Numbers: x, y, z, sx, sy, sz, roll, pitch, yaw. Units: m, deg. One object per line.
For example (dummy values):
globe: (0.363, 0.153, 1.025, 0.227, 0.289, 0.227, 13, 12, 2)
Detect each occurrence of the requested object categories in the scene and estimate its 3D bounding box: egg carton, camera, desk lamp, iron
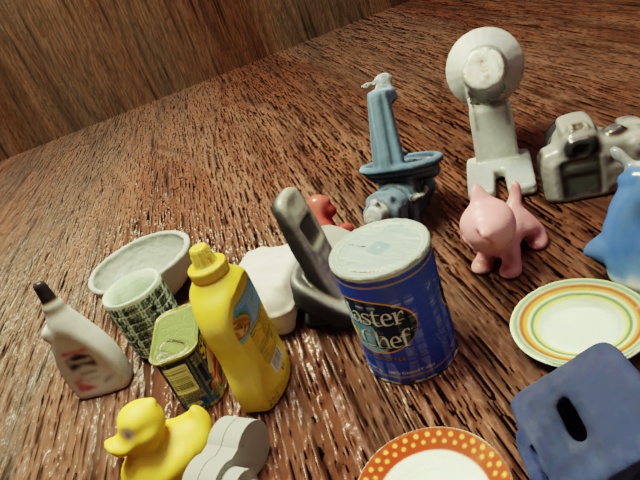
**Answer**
egg carton: (-0.065, 0.063, 0.765, 0.107, 0.069, 0.150, -9, 30, 21)
camera: (0.368, -0.133, 0.789, 0.143, 0.101, 0.137, -11, 30, 17)
desk lamp: (0.257, -0.199, 0.857, 0.117, 0.214, 0.203, -10, 30, 19)
iron: (0.380, -0.010, 0.521, 0.119, 0.142, 0.257, -35, 31, -24)

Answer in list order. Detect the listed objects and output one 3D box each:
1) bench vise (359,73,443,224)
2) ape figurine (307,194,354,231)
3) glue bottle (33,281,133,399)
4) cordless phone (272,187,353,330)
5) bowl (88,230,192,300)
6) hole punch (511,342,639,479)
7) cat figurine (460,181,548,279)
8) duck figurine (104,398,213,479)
bench vise: (0.108, -0.106, 0.786, 0.121, 0.220, 0.207, -14, 29, 13)
ape figurine: (0.009, -0.026, 0.847, 0.076, 0.092, 0.077, -26, 29, -9)
glue bottle: (-0.304, 0.121, 0.709, 0.078, 0.173, 0.037, -19, 28, 4)
cordless phone: (0.006, 0.003, 0.700, 0.094, 0.185, 0.147, -9, 30, 21)
bowl: (-0.268, 0.058, 0.901, 0.167, 0.075, 0.167, -16, 28, 9)
hole punch: (0.197, 0.145, 0.424, 0.101, 0.091, 0.108, -17, 28, 6)
cat figurine: (0.210, -0.020, 0.677, 0.067, 0.118, 0.128, 10, 41, 44)
duck figurine: (-0.165, 0.196, 0.580, 0.105, 0.086, 0.077, -32, 30, -19)
